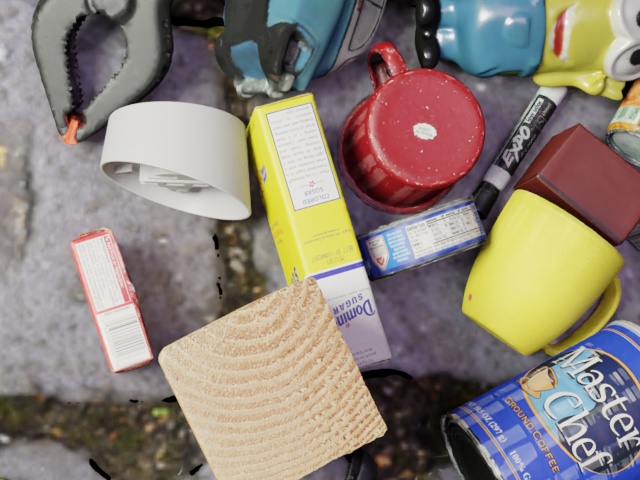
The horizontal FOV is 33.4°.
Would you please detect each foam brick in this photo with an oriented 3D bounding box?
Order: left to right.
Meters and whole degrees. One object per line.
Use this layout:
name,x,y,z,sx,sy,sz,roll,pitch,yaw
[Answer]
foam brick,0.188,-0.036,0.759,0.078,0.053,0.051,38,80,-4

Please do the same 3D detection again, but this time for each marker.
marker,0.140,-0.064,0.771,0.020,0.020,0.121,35,80,-3

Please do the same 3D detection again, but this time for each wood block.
wood block,-0.038,0.088,0.631,0.090,0.206,0.091,-26,88,-11

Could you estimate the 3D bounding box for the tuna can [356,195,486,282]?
tuna can,0.068,-0.001,0.719,0.086,0.086,0.034,-19,88,-10

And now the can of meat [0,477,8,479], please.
can of meat,-0.183,0.210,0.672,0.102,0.057,0.084,26,82,-4

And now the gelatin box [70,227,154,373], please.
gelatin box,-0.134,0.041,0.691,0.030,0.073,0.089,-18,85,-12

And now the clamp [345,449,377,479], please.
clamp,-0.014,0.230,0.704,0.120,0.039,0.171,-5,84,-7

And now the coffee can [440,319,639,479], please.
coffee can,0.166,0.129,0.710,0.140,0.103,0.103,-26,88,-11

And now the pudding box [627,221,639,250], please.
pudding box,0.289,-0.006,0.778,0.113,0.039,0.090,42,79,-4

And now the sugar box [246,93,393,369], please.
sugar box,-0.005,0.001,0.705,0.048,0.093,0.176,-14,85,-9

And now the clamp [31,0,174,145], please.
clamp,-0.141,-0.166,0.693,0.164,0.036,0.210,27,106,-2

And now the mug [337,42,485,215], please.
mug,0.060,-0.080,0.730,0.093,0.081,0.117,-16,86,-10
